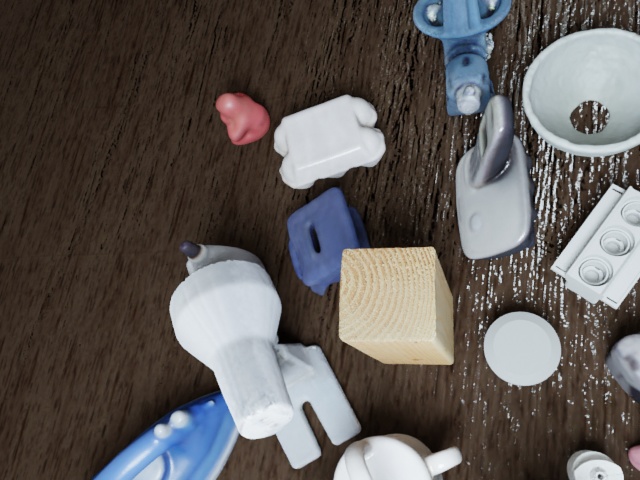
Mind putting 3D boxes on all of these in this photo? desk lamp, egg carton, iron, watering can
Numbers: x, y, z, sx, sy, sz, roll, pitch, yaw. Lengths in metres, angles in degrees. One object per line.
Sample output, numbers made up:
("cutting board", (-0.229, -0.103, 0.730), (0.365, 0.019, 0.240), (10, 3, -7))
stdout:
("desk lamp", (-0.059, 0.142, 0.639), (0.118, 0.214, 0.203), (-34, 66, 4))
("egg carton", (0.012, -0.134, 0.788), (0.150, 0.069, 0.107), (-19, 68, 10))
("iron", (-0.201, 0.265, 0.681), (0.258, 0.142, 0.118), (-47, 66, -2))
("watering can", (0.059, 0.255, 0.577), (0.100, 0.194, 0.173), (41, 88, 24))

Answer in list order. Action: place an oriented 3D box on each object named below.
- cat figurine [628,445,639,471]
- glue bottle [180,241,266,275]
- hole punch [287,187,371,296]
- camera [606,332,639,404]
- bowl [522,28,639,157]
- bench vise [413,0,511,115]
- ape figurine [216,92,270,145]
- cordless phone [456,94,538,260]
("cat figurine", (0.372, 0.215, 0.537), (0.127, 0.118, 0.067), (22, 80, 22))
("glue bottle", (-0.130, 0.033, 0.719), (0.078, 0.173, 0.037), (-30, 66, 6))
("hole punch", (0.007, 0.003, 0.732), (0.101, 0.091, 0.108), (-21, 68, 10))
("camera", (0.388, 0.133, 0.568), (0.143, 0.101, 0.136), (-31, 66, 5))
("bowl", (0.332, -0.167, 0.698), (0.167, 0.075, 0.167), (-5, 71, 15))
("bench vise", (0.185, -0.269, 0.697), (0.121, 0.220, 0.207), (-22, 67, 9))
("ape figurine", (-0.119, -0.183, 0.831), (0.076, 0.092, 0.078), (11, 76, 20))
("cordless phone", (0.197, -0.065, 0.645), (0.094, 0.185, 0.147), (-8, 70, 15))
